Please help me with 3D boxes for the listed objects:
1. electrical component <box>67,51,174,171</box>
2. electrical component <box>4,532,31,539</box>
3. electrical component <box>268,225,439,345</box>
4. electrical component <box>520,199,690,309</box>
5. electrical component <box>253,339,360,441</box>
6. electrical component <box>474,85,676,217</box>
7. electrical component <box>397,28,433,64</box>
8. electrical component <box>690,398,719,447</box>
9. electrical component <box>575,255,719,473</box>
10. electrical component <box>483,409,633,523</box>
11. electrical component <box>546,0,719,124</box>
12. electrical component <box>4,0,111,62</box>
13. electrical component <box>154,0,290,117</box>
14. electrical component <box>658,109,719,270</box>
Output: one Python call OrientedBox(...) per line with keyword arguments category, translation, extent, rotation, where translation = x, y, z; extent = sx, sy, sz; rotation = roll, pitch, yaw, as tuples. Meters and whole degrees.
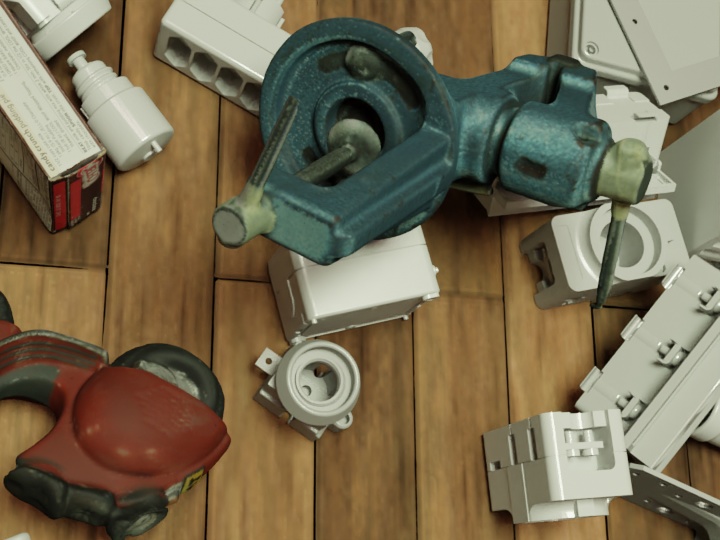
OrientedBox(category="electrical component", translation=(-0.144, -0.094, 0.631), extent=(0.040, 0.040, 0.078), rotation=(-37, 87, -23))
OrientedBox(category="electrical component", translation=(-0.197, 0.171, 0.500), extent=(0.109, 0.108, 0.056), rotation=(-19, 78, -21))
OrientedBox(category="electrical component", translation=(0.000, 0.000, 0.636), extent=(0.096, 0.062, 0.061), rotation=(-11, 78, -20))
OrientedBox(category="electrical component", translation=(0.159, -0.011, 0.691), extent=(0.089, 0.056, 0.050), rotation=(-9, 77, -19))
OrientedBox(category="electrical component", translation=(-0.028, 0.066, 0.611), extent=(0.066, 0.055, 0.048), rotation=(37, 67, -4))
OrientedBox(category="electrical component", translation=(0.133, -0.078, 0.692), extent=(0.121, 0.063, 0.078), rotation=(-7, 36, -19))
OrientedBox(category="electrical component", translation=(0.015, -0.134, 0.695), extent=(0.061, 0.035, 0.035), rotation=(-21, 81, -19))
OrientedBox(category="electrical component", translation=(0.235, 0.096, 0.693), extent=(0.046, 0.040, 0.040), rotation=(27, 68, -14))
OrientedBox(category="electrical component", translation=(0.192, 0.056, 0.657), extent=(0.063, 0.079, 0.121), rotation=(38, 89, 25))
OrientedBox(category="electrical component", translation=(0.112, 0.115, 0.621), extent=(0.050, 0.089, 0.055), rotation=(0, 74, -17))
OrientedBox(category="electrical component", translation=(0.190, -0.169, 0.747), extent=(0.109, 0.056, 0.108), rotation=(11, 71, -14))
OrientedBox(category="electrical component", translation=(-0.183, -0.158, 0.624), extent=(0.058, 0.078, 0.057), rotation=(-47, 110, -22))
OrientedBox(category="electrical component", translation=(-0.071, -0.150, 0.666), extent=(0.083, 0.047, 0.075), rotation=(30, 69, -7))
OrientedBox(category="electrical component", translation=(0.255, -0.056, 0.682), extent=(0.062, 0.150, 0.089), rotation=(11, 71, -12))
